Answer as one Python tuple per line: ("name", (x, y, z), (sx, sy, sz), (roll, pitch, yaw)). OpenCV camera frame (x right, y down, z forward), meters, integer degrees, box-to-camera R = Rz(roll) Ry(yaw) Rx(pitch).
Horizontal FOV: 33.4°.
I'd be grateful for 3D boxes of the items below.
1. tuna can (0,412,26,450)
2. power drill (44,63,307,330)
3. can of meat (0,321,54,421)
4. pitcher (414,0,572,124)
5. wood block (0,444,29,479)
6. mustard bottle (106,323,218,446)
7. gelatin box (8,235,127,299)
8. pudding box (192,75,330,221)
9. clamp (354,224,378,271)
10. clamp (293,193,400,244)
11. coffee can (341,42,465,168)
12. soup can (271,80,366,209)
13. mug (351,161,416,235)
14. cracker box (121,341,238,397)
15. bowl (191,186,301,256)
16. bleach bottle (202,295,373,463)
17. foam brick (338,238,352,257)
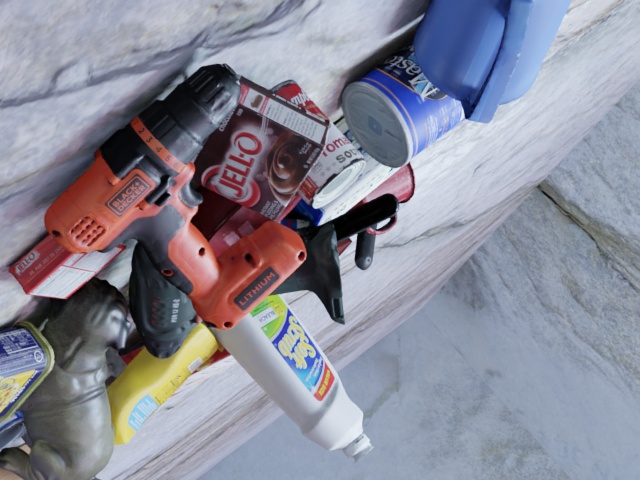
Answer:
("tuna can", (-0.357, 0.210, 1.155), (0.086, 0.034, 0.086), (-40, 169, -9))
("power drill", (-0.094, -0.026, 0.840), (0.184, 0.057, 0.187), (-42, 128, 5))
("can of meat", (-0.302, 0.125, 0.954), (0.102, 0.057, 0.083), (-46, 166, 21))
("pitcher", (0.176, -0.231, 0.989), (0.144, 0.149, 0.243), (-32, 163, -20))
("wood block", (-0.414, 0.334, 1.297), (0.090, 0.091, 0.205), (-47, 167, 24))
("mustard bottle", (-0.196, 0.164, 1.164), (0.191, 0.058, 0.096), (-47, 168, -13))
("gelatin box", (-0.212, 0.015, 0.901), (0.073, 0.030, 0.089), (-40, 170, 3))
("pudding box", (-0.054, -0.077, 0.922), (0.114, 0.090, 0.039), (-54, -165, 45))
("clamp", (0.056, -0.043, 1.457), (0.120, 0.039, 0.171), (10, -106, 52))
("clamp", (-0.008, 0.001, 1.165), (0.164, 0.036, 0.210), (-16, 170, -13))
("coffee can", (0.107, -0.156, 1.137), (0.140, 0.103, 0.103), (-37, 168, -22))
("soup can", (-0.015, -0.088, 0.987), (0.068, 0.102, 0.068), (-39, 168, -10))
("mug", (0.063, -0.062, 1.348), (0.081, 0.117, 0.093), (-29, -157, -30))
("cracker box", (-0.155, 0.139, 1.364), (0.214, 0.072, 0.164), (-28, 172, 16))
("bowl", (-0.081, -0.039, 1.072), (0.162, 0.055, 0.162), (-40, 169, -10))
("bleach bottle", (-0.030, 0.141, 1.196), (0.068, 0.251, 0.102), (-47, 170, 31))
("foam brick", (-0.007, -0.003, 1.410), (0.051, 0.078, 0.052), (-49, 167, 28))
